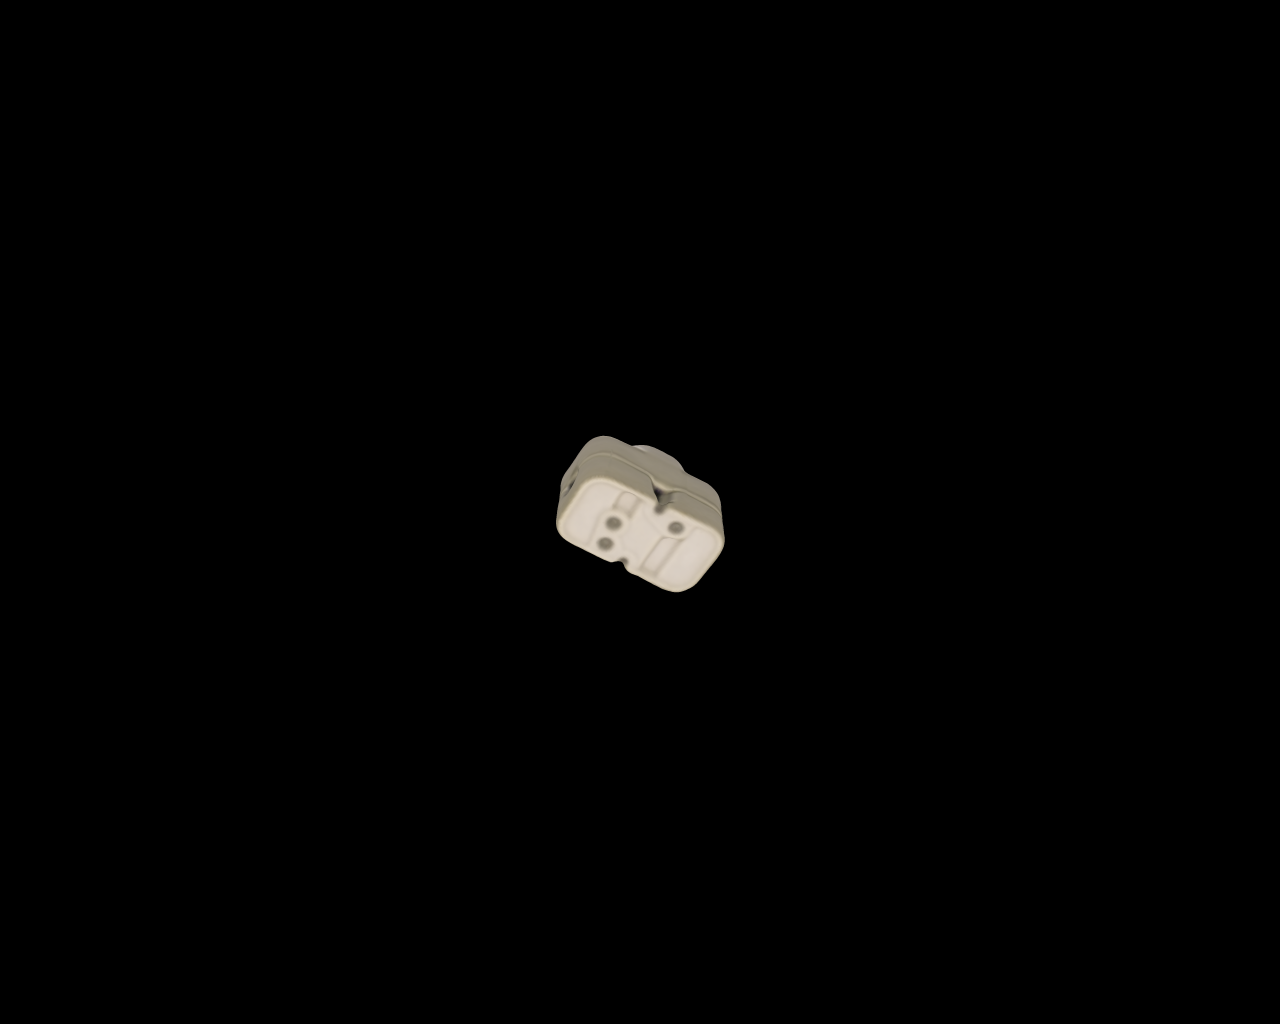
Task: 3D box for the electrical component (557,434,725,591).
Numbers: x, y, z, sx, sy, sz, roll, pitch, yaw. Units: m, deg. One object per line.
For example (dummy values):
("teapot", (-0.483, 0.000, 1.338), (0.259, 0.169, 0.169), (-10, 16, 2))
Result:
("electrical component", (0.001, -0.003, 0.650), (0.095, 0.053, 0.059), (26, 30, -17))
